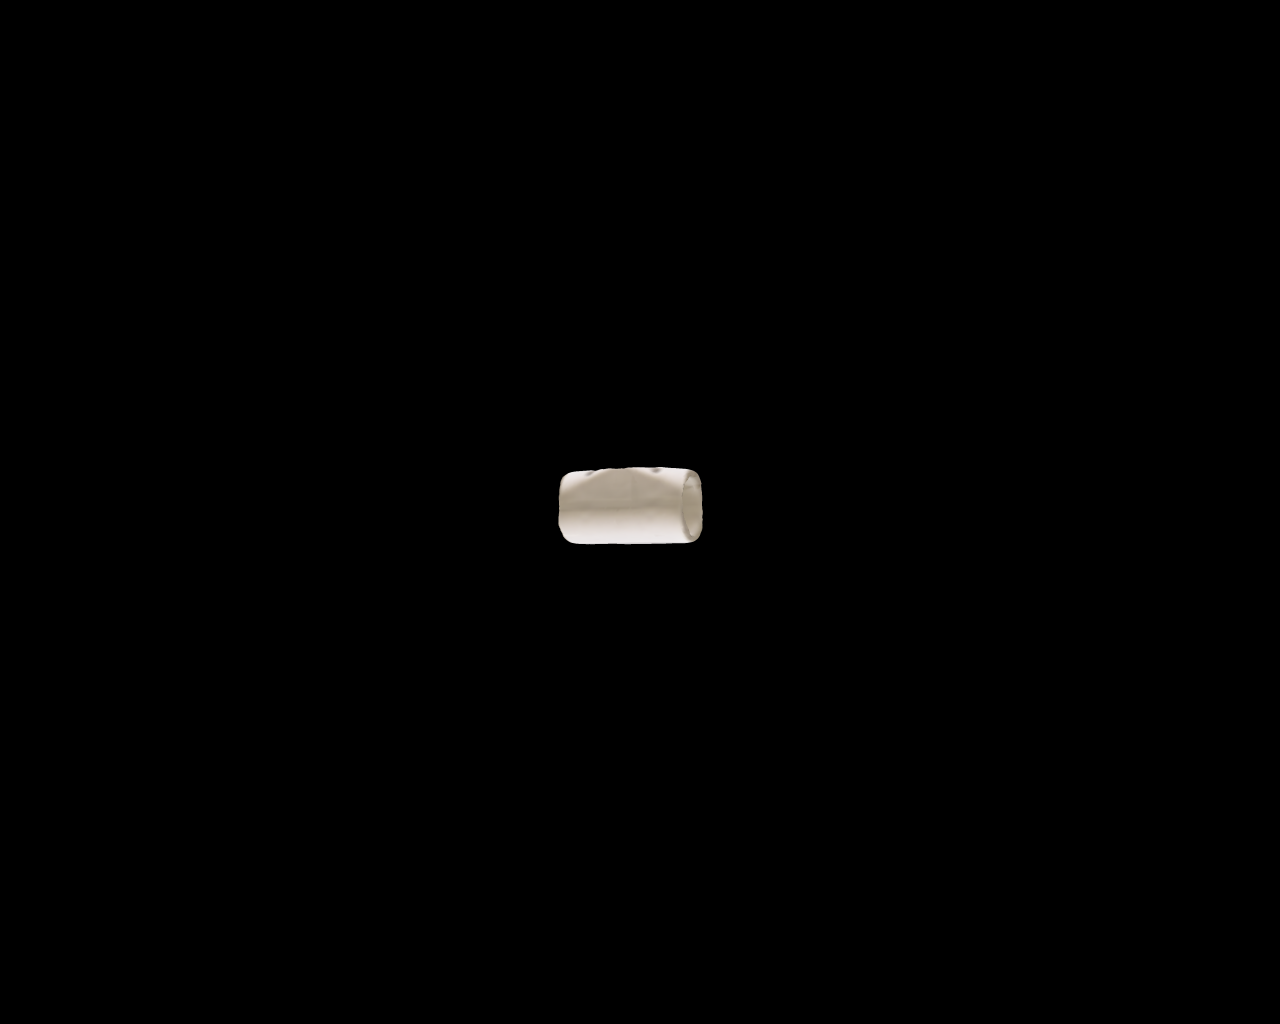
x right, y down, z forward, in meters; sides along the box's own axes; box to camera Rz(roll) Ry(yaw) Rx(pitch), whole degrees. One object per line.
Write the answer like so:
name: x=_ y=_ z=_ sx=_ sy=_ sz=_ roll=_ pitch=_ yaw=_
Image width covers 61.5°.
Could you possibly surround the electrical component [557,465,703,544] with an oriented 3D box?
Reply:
electrical component: x=0.001 y=-0.003 z=0.650 sx=0.077 sy=0.044 sz=0.079 roll=-1 pitch=-3 yaw=20
